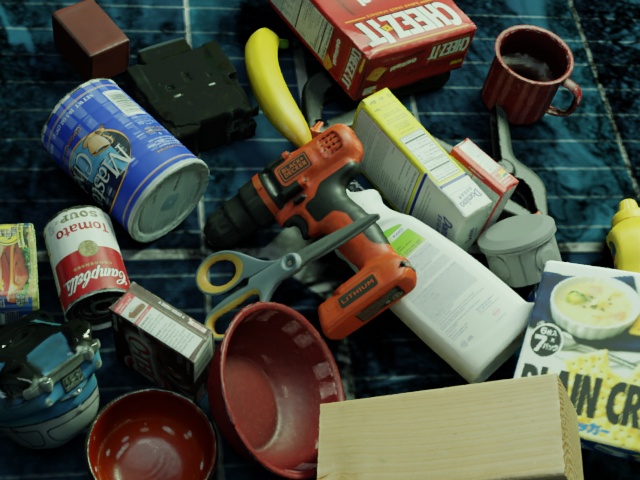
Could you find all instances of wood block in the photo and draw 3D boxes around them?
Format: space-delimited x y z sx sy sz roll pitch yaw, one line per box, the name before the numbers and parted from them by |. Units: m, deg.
wood block | 0.110 0.183 0.900 0.206 0.090 0.091 -11 54 20

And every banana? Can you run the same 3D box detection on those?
banana | -0.049 -0.178 1.176 0.069 0.037 0.198 15 42 -25

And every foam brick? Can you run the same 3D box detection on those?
foam brick | -0.255 -0.220 1.188 0.051 0.053 0.078 -32 68 -27

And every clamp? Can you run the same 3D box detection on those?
clamp | 0.201 -0.079 1.184 0.120 0.039 0.171 -34 71 -22
clamp | 0.050 -0.173 1.221 0.164 0.036 0.209 23 51 7

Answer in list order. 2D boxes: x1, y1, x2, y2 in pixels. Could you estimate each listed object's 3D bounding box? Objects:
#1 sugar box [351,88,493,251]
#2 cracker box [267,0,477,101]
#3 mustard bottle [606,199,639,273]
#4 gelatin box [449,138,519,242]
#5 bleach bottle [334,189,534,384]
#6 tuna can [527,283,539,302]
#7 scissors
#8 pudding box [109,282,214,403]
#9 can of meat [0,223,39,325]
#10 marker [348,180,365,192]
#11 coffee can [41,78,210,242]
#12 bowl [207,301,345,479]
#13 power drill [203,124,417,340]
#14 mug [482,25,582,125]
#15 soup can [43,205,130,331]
sugar box | 0.101 -0.067 1.124 0.048 0.093 0.176 -31 67 -26
cracker box | 0.051 -0.272 1.232 0.163 0.072 0.214 -22 59 -30
mustard bottle | 0.331 0.038 1.094 0.058 0.096 0.191 -16 52 21
gelatin box | 0.161 -0.052 1.127 0.030 0.089 0.073 -35 68 -32
bleach bottle | 0.098 0.025 1.071 0.102 0.068 0.251 -42 69 -9
tuna can | 0.257 0.069 1.095 0.086 0.034 0.086 5 55 -7
scissors | -0.043 0.014 1.018 0.202 0.016 0.096 -43 63 9
pudding box | -0.140 0.096 0.956 0.090 0.113 0.039 30 59 11
can of meat | -0.309 0.033 1.003 0.083 0.057 0.102 -3 57 -15
marker | 0.037 -0.053 1.147 0.020 0.020 0.121 -32 67 -28
coffee can | -0.196 -0.080 1.072 0.140 0.103 0.102 42 59 18
bowl | -0.048 0.139 0.951 0.161 0.055 0.162 29 49 -40
power drill | -0.007 0.001 1.045 0.184 0.057 0.188 -35 69 10
mug | 0.247 -0.182 1.236 0.117 0.082 0.093 29 56 9
soup can | -0.220 0.027 1.016 0.068 0.068 0.102 -12 58 -18
